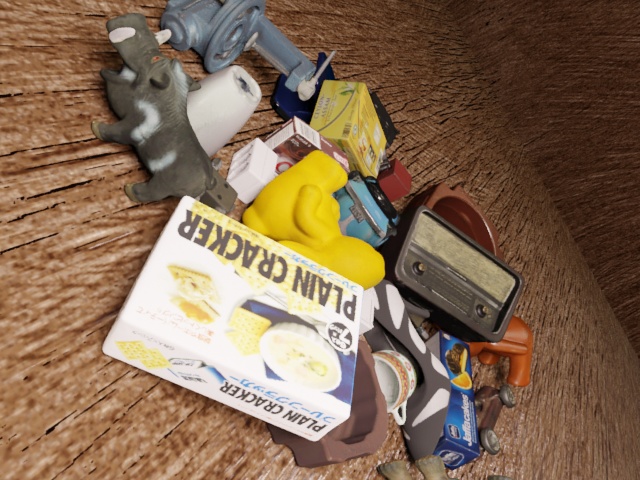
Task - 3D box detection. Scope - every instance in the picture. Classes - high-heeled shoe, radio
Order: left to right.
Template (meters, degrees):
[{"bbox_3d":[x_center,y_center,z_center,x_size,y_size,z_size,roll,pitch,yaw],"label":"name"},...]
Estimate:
[{"bbox_3d":[0.096,0.173,0.741,0.145,0.086,0.249,16,59,-22],"label":"high-heeled shoe"},{"bbox_3d":[0.203,0.061,0.849,0.229,0.073,0.131,33,69,-14],"label":"radio"}]

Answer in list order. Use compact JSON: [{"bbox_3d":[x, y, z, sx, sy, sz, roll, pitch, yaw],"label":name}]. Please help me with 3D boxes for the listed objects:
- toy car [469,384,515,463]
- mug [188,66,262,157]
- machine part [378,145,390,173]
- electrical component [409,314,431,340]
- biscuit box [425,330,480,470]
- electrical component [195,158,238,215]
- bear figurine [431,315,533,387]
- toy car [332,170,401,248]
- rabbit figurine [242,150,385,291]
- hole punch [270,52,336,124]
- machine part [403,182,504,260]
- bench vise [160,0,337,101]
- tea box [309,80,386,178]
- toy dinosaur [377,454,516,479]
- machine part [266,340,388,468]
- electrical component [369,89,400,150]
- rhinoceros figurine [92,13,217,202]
[{"bbox_3d":[0.246,0.285,0.844,0.202,0.089,0.053,-23,86,-57],"label":"toy car"},{"bbox_3d":[-0.118,-0.160,0.641,0.080,0.107,0.109,51,35,-21],"label":"mug"},{"bbox_3d":[0.069,-0.174,0.948,0.039,0.084,0.139,55,13,-73],"label":"machine part"},{"bbox_3d":[0.157,0.106,0.898,0.102,0.045,0.078,47,62,-18],"label":"electrical component"},{"bbox_3d":[0.189,0.233,0.803,0.063,0.059,0.203,28,37,-12],"label":"biscuit box"},{"bbox_3d":[-0.125,-0.057,0.633,0.063,0.021,0.094,47,34,-24],"label":"electrical component"},{"bbox_3d":[0.291,0.195,0.975,0.196,0.120,0.131,-1,110,-29],"label":"bear figurine"},{"bbox_3d":[0.052,-0.035,0.794,0.109,0.103,0.161,57,16,0],"label":"toy car"},{"bbox_3d":[-0.001,-0.002,0.645,0.162,0.121,0.173,-33,71,-35],"label":"rabbit figurine"},{"bbox_3d":[-0.006,-0.228,0.878,0.115,0.092,0.142,45,32,-32],"label":"hole punch"},{"bbox_3d":[0.232,0.014,0.985,0.201,0.087,0.201,46,51,-11],"label":"machine part"},{"bbox_3d":[-0.092,-0.291,0.749,0.240,0.129,0.224,40,42,-2],"label":"bench vise"},{"bbox_3d":[0.046,-0.157,0.832,0.169,0.068,0.098,50,53,-62],"label":"tea box"},{"bbox_3d":[0.193,0.398,0.673,0.471,0.105,0.198,28,51,-29],"label":"toy dinosaur"},{"bbox_3d":[0.004,0.169,0.614,0.179,0.056,0.179,34,41,-35],"label":"machine part"},{"bbox_3d":[0.094,-0.224,1.047,0.114,0.058,0.134,52,32,-12],"label":"electrical component"},{"bbox_3d":[-0.169,-0.128,0.542,0.073,0.112,0.190,-25,95,-56],"label":"rhinoceros figurine"}]
